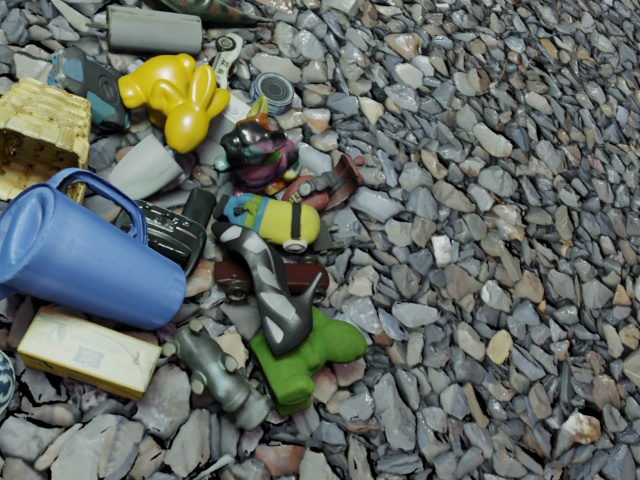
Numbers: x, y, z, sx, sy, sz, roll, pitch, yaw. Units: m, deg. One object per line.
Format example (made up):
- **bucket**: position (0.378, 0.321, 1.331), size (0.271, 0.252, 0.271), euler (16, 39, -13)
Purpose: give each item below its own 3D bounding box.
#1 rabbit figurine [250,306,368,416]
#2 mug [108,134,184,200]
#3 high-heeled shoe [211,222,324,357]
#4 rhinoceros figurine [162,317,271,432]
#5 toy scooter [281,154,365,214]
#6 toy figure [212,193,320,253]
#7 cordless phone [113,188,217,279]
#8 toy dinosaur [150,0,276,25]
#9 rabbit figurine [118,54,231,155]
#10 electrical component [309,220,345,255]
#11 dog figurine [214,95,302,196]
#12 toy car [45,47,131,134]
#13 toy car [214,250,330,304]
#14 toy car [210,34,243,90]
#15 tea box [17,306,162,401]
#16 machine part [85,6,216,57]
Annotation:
- **rabbit figurine**: position (-0.014, 0.178, 0.857), size (0.170, 0.121, 0.159), euler (-21, 54, -15)
- **mug**: position (-0.298, -0.118, 0.892), size (0.107, 0.080, 0.110), euler (-40, 49, -9)
- **high-heeled shoe**: position (-0.106, 0.071, 0.835), size (0.249, 0.086, 0.145), euler (25, 73, 27)
- **rhinoceros figurine**: position (-0.152, 0.201, 0.795), size (0.073, 0.112, 0.190), euler (-42, 74, -16)
- **toy scooter**: position (0.017, -0.103, 0.988), size (0.184, 0.135, 0.075), euler (-25, 79, -29)
- **toy figure**: position (-0.089, -0.036, 0.927), size (0.180, 0.089, 0.082), euler (20, 23, -1)
- **cordless phone**: position (-0.251, -0.036, 0.888), size (0.146, 0.088, 0.184), euler (23, 49, -12)
- **toy dinosaur**: position (-0.290, -0.506, 1.065), size (0.405, 0.131, 0.192), euler (31, 71, -12)
- **rabbit figurine**: position (-0.233, -0.223, 0.911), size (0.162, 0.121, 0.173), euler (-27, 63, 3)
- **electrical component**: position (-0.002, -0.003, 0.999), size (0.094, 0.021, 0.063), euler (-8, 70, -26)
- **dog figurine**: position (-0.090, -0.159, 0.921), size (0.191, 0.219, 0.108), euler (-22, 80, -29)
- **toy car**: position (-0.396, -0.240, 0.891), size (0.103, 0.161, 0.109), euler (-15, 75, 19)
- **toy car**: position (-0.080, 0.065, 0.915), size (0.202, 0.053, 0.089), euler (3, 50, -21)
- **toy car**: position (-0.195, -0.312, 1.031), size (0.056, 0.073, 0.202), euler (19, 60, -14)
- **tea box**: position (-0.315, 0.161, 0.744), size (0.169, 0.098, 0.068), euler (21, 60, -11)
- **machine part**: position (-0.314, -0.394, 1.019), size (0.243, 0.079, 0.079), euler (-4, 68, -25)
